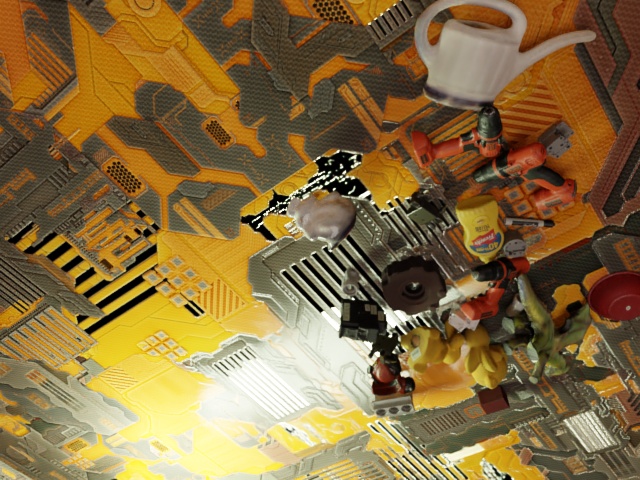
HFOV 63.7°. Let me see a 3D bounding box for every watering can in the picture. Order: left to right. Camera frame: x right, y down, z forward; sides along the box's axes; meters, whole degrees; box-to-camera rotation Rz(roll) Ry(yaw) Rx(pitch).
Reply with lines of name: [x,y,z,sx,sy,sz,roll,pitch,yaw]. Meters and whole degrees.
watering can: [0.349,-0.359,1.030,0.347,0.106,0.219,11,125,-5]

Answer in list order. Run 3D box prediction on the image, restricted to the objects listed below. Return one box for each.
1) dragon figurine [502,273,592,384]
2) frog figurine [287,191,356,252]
dragon figurine: [0.626,0.230,1.386,0.244,0.124,0.402,-19,120,-18]
frog figurine: [0.004,-0.063,1.252,0.159,0.123,0.138,35,87,-7]
